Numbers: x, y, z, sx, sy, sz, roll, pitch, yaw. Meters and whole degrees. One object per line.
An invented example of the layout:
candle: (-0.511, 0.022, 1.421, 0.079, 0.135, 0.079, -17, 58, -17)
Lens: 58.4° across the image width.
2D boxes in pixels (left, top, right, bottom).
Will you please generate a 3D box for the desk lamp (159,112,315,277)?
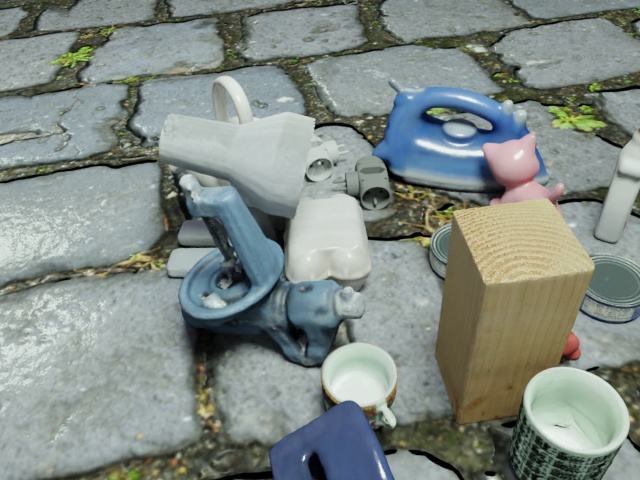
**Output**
desk lamp: (-0.100, -0.055, 0.691, 0.203, 0.214, 0.118, 0, 43, 5)

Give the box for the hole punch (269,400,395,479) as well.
hole punch: (0.009, 0.208, 0.485, 0.101, 0.091, 0.108, -16, 44, -12)

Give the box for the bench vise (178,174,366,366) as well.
bench vise: (-0.059, 0.024, 0.596, 0.207, 0.220, 0.121, -3, 42, 2)

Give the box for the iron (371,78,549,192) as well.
iron: (0.210, -0.159, 0.831, 0.257, 0.142, 0.119, 10, 45, 16)

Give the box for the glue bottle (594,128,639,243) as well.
glue bottle: (0.383, -0.082, 0.709, 0.037, 0.173, 0.078, 19, 47, 24)

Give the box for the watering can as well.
watering can: (-0.117, -0.126, 0.785, 0.100, 0.194, 0.173, 25, 50, 28)

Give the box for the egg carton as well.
egg carton: (0.007, 0.003, 0.726, 0.107, 0.069, 0.150, -6, 42, -1)

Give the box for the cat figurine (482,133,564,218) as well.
cat figurine: (0.271, -0.081, 0.759, 0.067, 0.118, 0.127, -23, 45, -18)

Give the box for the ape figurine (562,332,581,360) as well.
ape figurine: (0.249, 0.076, 0.609, 0.076, 0.092, 0.078, 15, 46, 20)
